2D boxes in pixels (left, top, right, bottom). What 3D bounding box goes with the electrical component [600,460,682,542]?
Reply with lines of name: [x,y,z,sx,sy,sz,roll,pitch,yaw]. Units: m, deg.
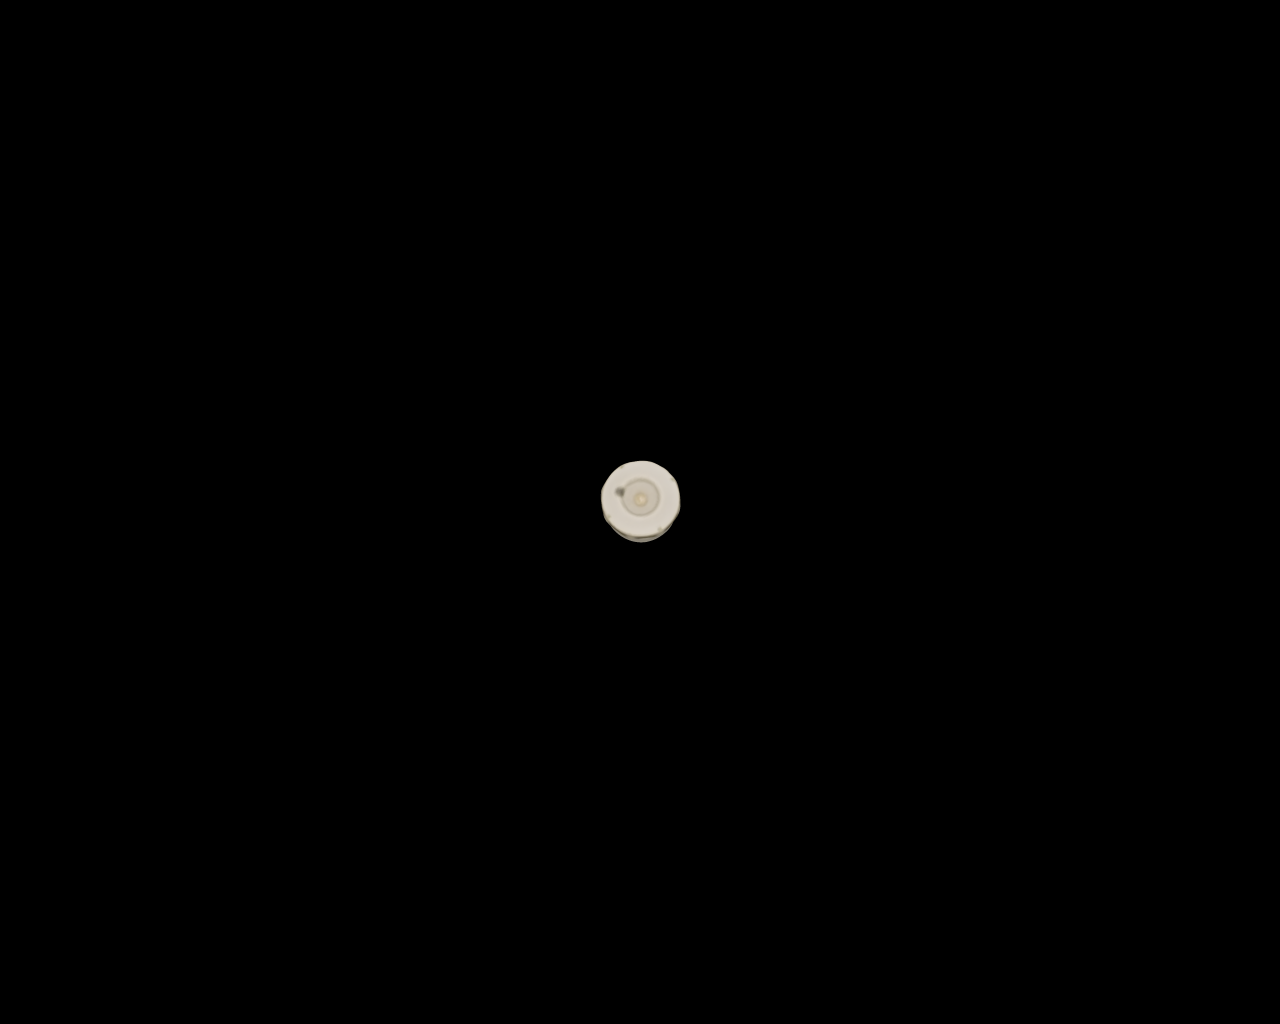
electrical component: [0.001,-0.003,0.650,0.048,0.048,0.062,0,-12,0]
